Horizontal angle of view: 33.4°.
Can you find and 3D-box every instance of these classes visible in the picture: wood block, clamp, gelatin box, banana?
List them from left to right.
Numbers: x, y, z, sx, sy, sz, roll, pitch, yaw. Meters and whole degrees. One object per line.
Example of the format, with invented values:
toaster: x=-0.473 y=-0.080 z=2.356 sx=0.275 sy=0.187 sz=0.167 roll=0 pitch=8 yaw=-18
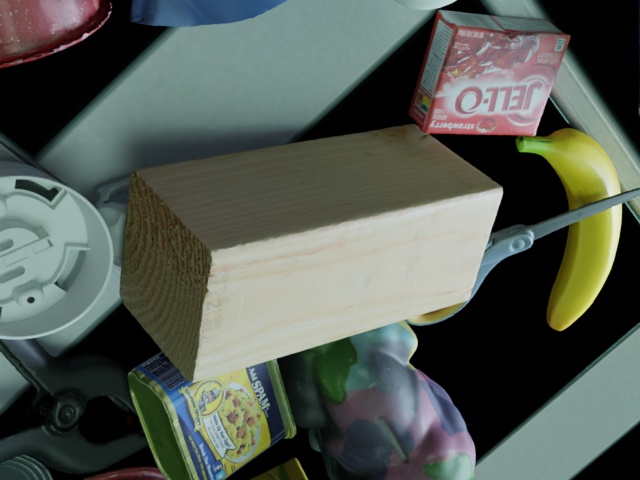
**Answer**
clamp: x=-0.177 y=0.115 z=0.678 sx=0.171 sy=0.039 sz=0.120 roll=30 pitch=85 yaw=-37
wood block: x=-0.004 y=0.001 z=0.635 sx=0.205 sy=0.091 sz=0.090 roll=-13 pitch=129 yaw=-35
gelatin box: x=0.108 y=-0.105 z=0.683 sx=0.089 sy=0.030 sz=0.073 roll=0 pitch=123 yaw=-25
banana: x=0.189 y=-0.013 z=0.786 sx=0.069 sy=0.037 sz=0.198 roll=-15 pitch=129 yaw=6

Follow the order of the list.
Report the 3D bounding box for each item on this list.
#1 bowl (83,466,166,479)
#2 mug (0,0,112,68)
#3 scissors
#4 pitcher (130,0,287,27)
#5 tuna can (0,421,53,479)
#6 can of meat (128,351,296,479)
bowl: x=-0.156 y=0.232 z=0.756 sx=0.162 sy=0.055 sz=0.162 roll=-23 pitch=144 yaw=-19
mug: x=-0.164 y=-0.136 z=0.502 sx=0.117 sy=0.093 sz=0.081 roll=1 pitch=125 yaw=18
scissors: x=0.134 y=0.014 z=0.767 sx=0.201 sy=0.016 sz=0.096 roll=-11 pitch=135 yaw=-4
pitcher: x=-0.069 y=-0.227 z=0.451 sx=0.145 sy=0.149 sz=0.242 roll=-19 pitch=129 yaw=24
tuna can: x=-0.224 y=0.163 z=0.713 sx=0.086 sy=0.034 sz=0.086 roll=-13 pitch=127 yaw=-17
can of meat: x=-0.072 y=0.109 z=0.706 sx=0.083 sy=0.058 sz=0.102 roll=-32 pitch=123 yaw=-30
